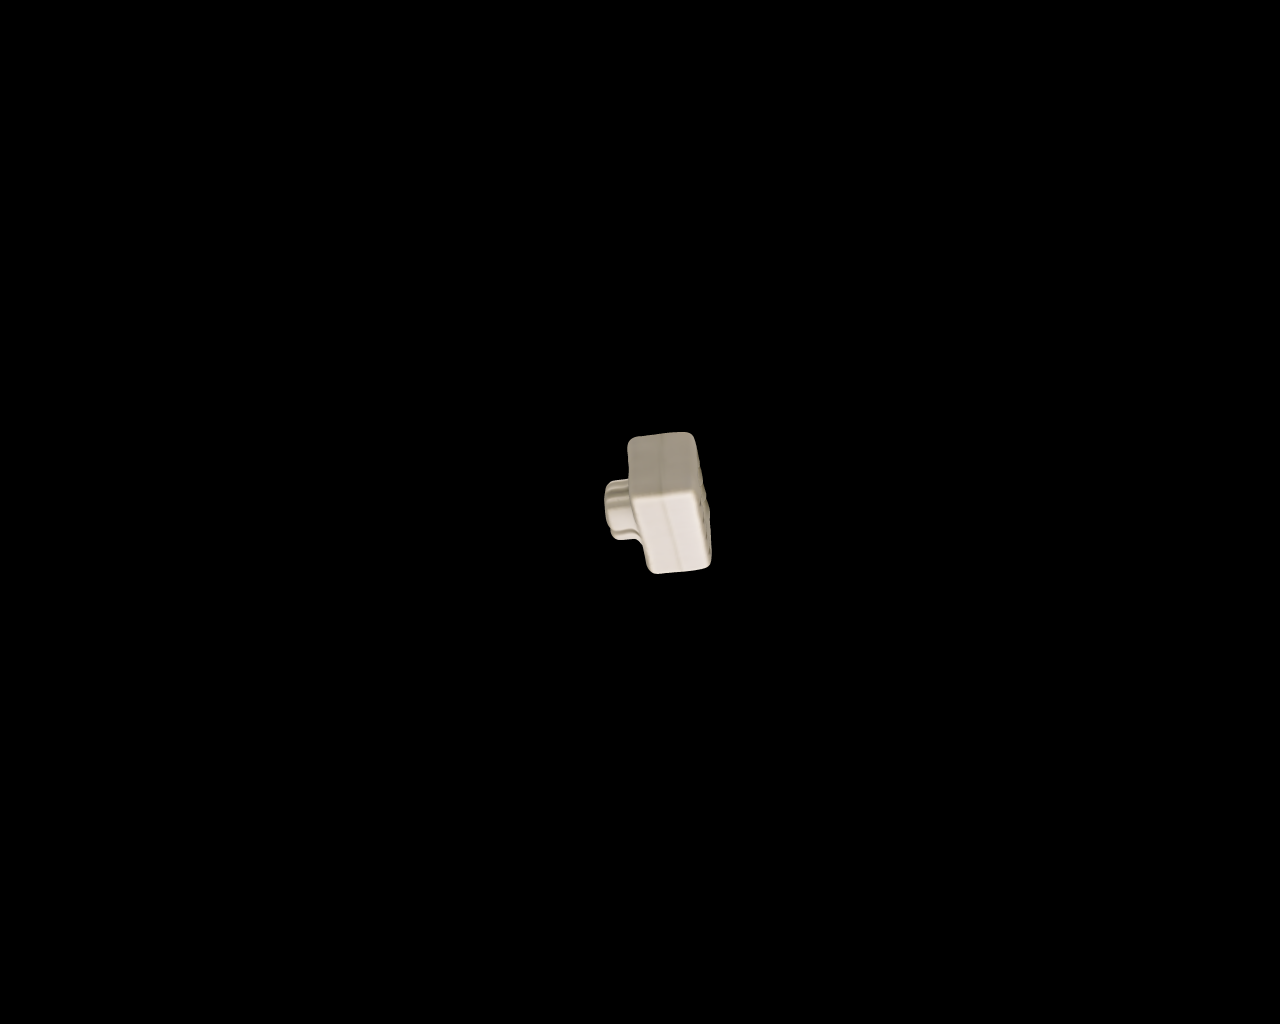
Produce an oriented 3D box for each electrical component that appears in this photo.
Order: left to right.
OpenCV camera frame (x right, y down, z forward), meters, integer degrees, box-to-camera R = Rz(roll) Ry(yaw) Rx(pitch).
[{"bbox_3d":[0.001,-0.003,0.650,0.076,0.047,0.083,-6,-36,8],"label":"electrical component"}]
